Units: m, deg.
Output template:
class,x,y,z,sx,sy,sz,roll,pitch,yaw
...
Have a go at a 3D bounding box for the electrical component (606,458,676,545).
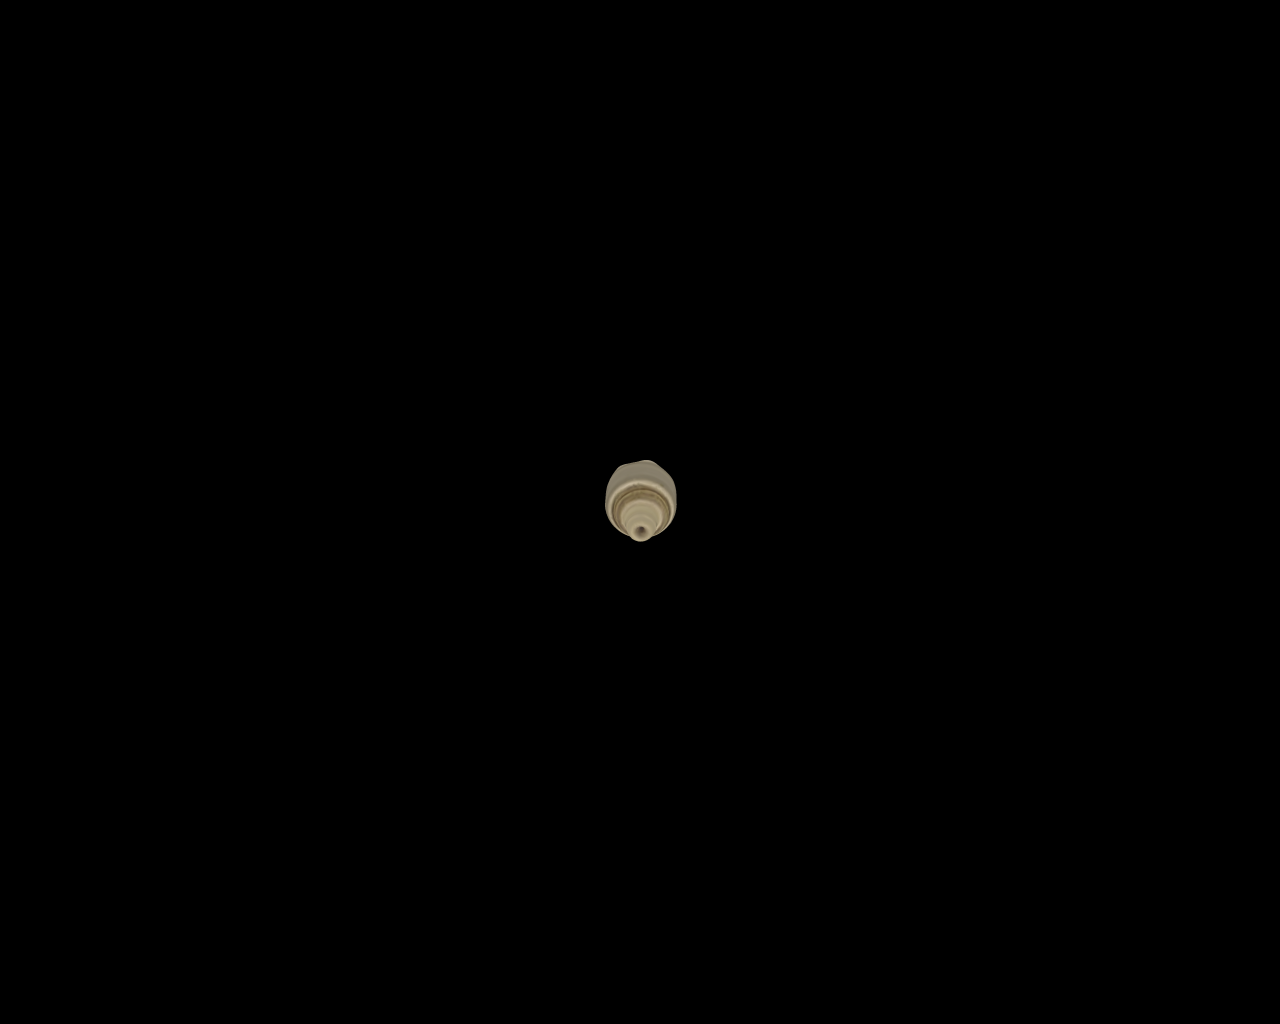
class,x,y,z,sx,sy,sz,roll,pitch,yaw
electrical component,0.001,-0.003,0.650,0.043,0.043,0.062,0,29,0
